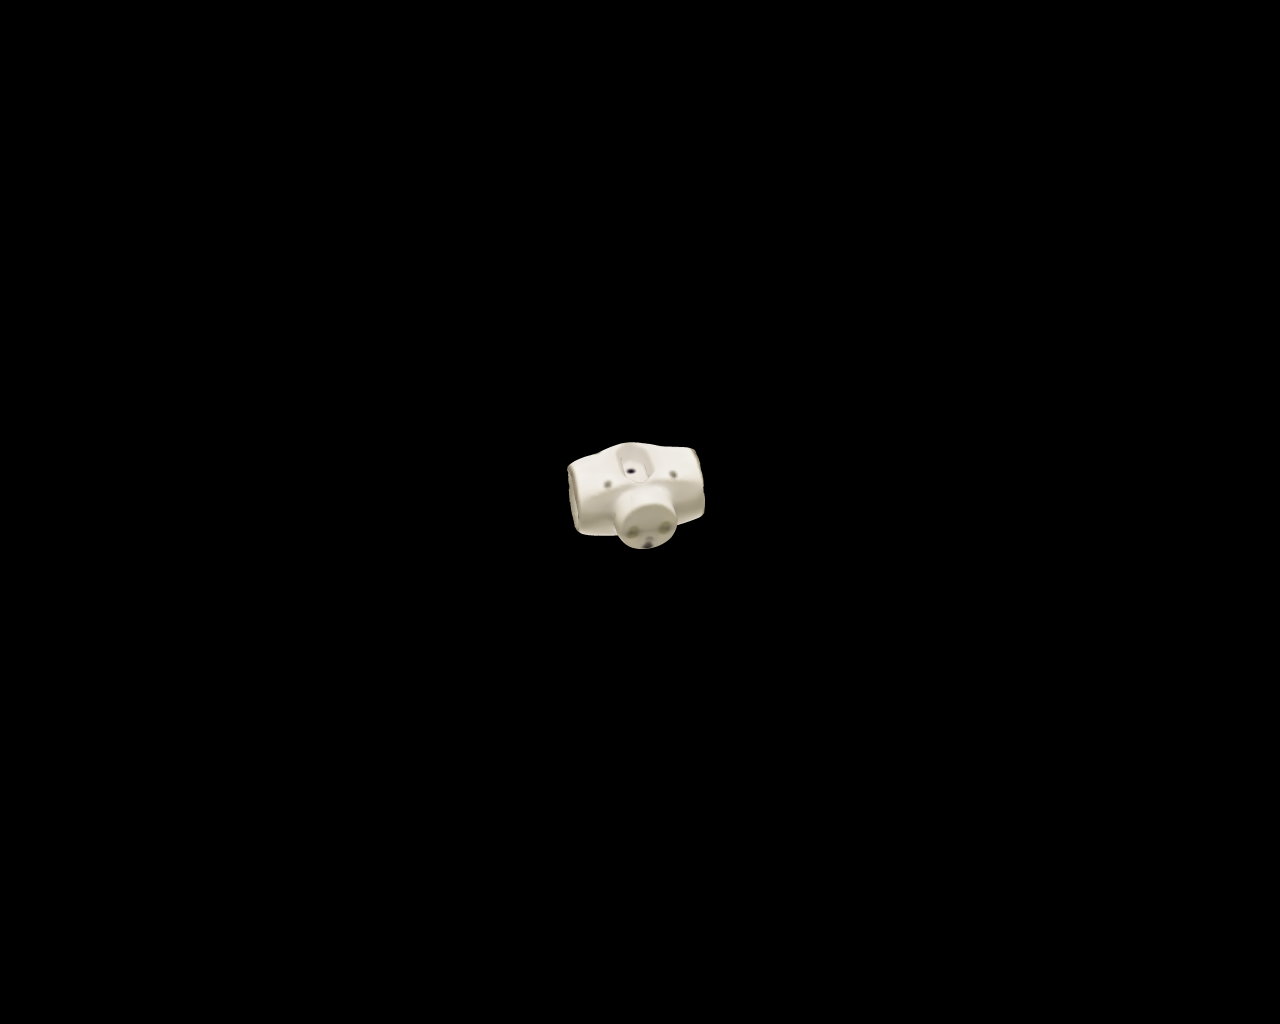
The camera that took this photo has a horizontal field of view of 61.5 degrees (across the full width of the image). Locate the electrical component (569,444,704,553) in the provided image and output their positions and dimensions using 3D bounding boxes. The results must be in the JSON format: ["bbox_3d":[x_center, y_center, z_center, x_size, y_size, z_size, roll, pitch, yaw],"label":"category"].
[{"bbox_3d":[0.001,-0.003,0.650,0.077,0.043,0.079,-7,39,-9],"label":"electrical component"}]
